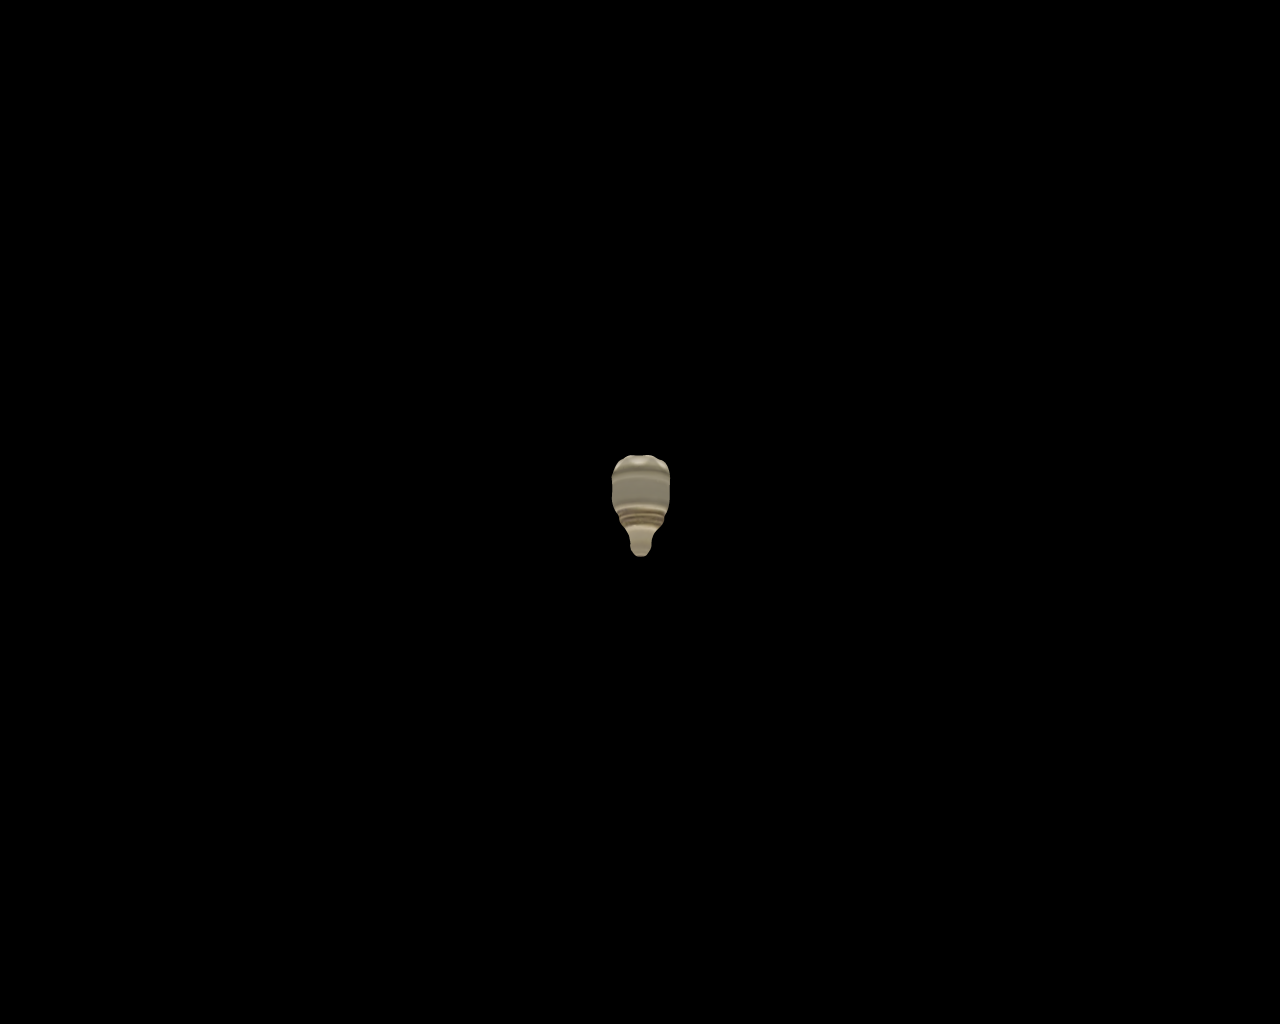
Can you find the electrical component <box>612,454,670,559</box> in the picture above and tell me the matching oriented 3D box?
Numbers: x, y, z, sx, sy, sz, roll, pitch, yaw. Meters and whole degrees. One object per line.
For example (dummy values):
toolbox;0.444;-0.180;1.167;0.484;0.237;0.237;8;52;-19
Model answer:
electrical component;0.001;-0.003;0.650;0.035;0.061;0.035;0;-14;0
